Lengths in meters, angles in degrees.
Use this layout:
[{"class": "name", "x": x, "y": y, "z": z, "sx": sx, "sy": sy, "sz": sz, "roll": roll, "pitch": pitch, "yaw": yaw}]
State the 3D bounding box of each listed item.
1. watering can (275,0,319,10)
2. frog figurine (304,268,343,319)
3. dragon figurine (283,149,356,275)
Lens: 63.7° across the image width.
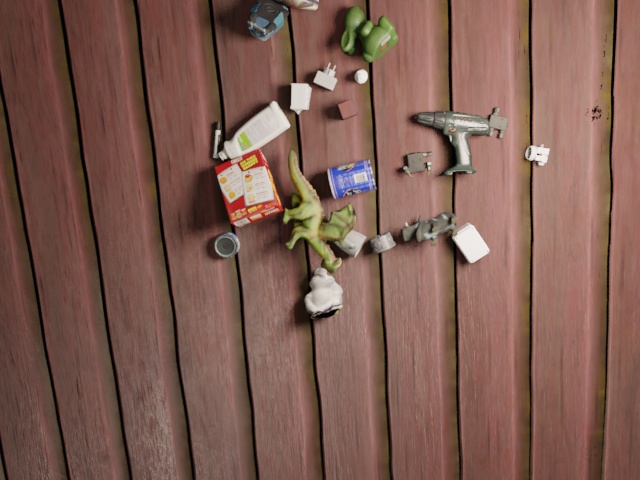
[{"class": "watering can", "x": -0.100, "y": -0.832, "z": 1.565, "sx": 0.347, "sy": 0.105, "sz": 0.222, "roll": 13, "pitch": 101, "yaw": -6}, {"class": "frog figurine", "x": 0.007, "y": 0.182, "z": 1.759, "sx": 0.136, "sy": 0.121, "sz": 0.162, "roll": -27, "pitch": 62, "yaw": 17}, {"class": "dragon figurine", "x": 0.005, "y": -0.083, "z": 1.651, "sx": 0.243, "sy": 0.123, "sz": 0.406, "roll": 4, "pitch": 104, "yaw": 22}]
